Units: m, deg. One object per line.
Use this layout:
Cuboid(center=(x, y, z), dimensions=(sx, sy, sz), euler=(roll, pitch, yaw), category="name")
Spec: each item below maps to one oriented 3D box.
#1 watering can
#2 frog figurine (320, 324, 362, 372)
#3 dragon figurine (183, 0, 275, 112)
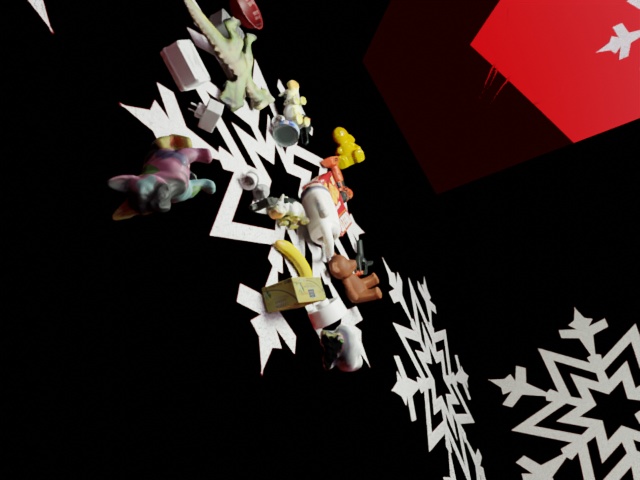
Cuboid(center=(0.005, -0.080, 1.599), dimensions=(0.341, 0.104, 0.229), euler=(84, -9, -64), category="watering can")
Cuboid(center=(0.082, 0.315, 1.494), dimensions=(0.158, 0.121, 0.140), euler=(20, 32, -47), category="frog figurine")
Cuboid(center=(-0.257, -0.492, 1.483), dimensions=(0.408, 0.121, 0.245), euler=(14, 65, -62), category="dragon figurine")
